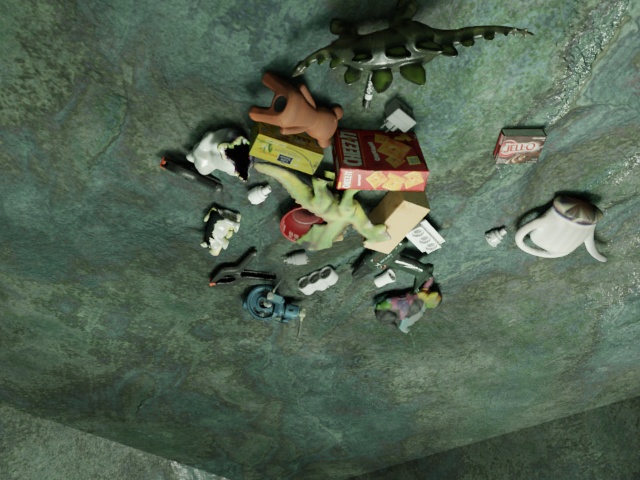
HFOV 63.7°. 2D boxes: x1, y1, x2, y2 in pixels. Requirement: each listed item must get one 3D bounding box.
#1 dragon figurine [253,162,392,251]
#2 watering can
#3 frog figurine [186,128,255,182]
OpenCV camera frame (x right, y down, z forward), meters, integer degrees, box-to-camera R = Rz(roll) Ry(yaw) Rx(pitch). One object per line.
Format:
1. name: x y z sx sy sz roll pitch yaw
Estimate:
1. dragon figurine: 0.004 -0.069 1.370 0.410 0.238 0.125 11 26 -12
2. watering can: 0.765 -0.023 1.553 0.347 0.106 0.219 8 -45 -12
3. frog figurine: -0.245 -0.213 1.280 0.160 0.124 0.136 9 -17 43
